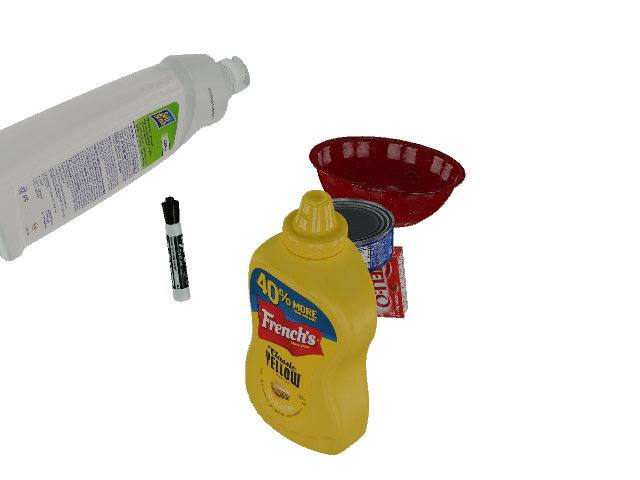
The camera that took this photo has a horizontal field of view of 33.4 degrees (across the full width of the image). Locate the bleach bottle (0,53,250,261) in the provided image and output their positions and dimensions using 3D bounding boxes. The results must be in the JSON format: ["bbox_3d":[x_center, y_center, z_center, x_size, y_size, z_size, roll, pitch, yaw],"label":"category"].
[{"bbox_3d":[-0.168,-0.083,0.883,0.250,0.068,0.103,-30,-29,-23],"label":"bleach bottle"}]

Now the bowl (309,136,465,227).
[{"bbox_3d":[0.066,-0.056,1.103,0.162,0.055,0.162,5,24,-3],"label":"bowl"}]

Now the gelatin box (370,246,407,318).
[{"bbox_3d":[0.065,0.050,1.301,0.073,0.089,0.030,2,29,17],"label":"gelatin box"}]

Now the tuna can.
[{"bbox_3d":[0.021,-0.003,0.914,0.086,0.034,0.086,-2,28,1],"label":"tuna can"}]

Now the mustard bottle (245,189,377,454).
[{"bbox_3d":[-0.007,0.049,0.709,0.058,0.192,0.096,-29,48,-36],"label":"mustard bottle"}]

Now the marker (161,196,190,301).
[{"bbox_3d":[-0.160,0.009,1.179,0.020,0.121,0.020,-4,23,1],"label":"marker"}]
